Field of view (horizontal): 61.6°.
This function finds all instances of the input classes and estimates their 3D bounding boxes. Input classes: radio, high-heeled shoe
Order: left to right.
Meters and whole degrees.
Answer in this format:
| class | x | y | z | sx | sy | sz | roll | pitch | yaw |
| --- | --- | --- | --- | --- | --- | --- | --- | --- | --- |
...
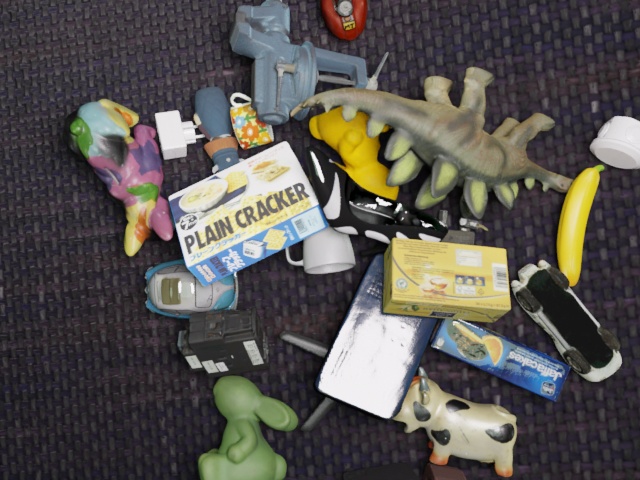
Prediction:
| class | x | y | z | sx | sy | sz | roll | pitch | yaw |
| --- | --- | --- | --- | --- | --- | --- | --- | --- | --- |
| high-heeled shoe | 0.088 | -0.058 | 0.794 | 0.145 | 0.086 | 0.248 | -20 | 129 | 19 |
| radio | 0.093 | 0.149 | 0.821 | 0.131 | 0.073 | 0.229 | 25 | 75 | 6 |

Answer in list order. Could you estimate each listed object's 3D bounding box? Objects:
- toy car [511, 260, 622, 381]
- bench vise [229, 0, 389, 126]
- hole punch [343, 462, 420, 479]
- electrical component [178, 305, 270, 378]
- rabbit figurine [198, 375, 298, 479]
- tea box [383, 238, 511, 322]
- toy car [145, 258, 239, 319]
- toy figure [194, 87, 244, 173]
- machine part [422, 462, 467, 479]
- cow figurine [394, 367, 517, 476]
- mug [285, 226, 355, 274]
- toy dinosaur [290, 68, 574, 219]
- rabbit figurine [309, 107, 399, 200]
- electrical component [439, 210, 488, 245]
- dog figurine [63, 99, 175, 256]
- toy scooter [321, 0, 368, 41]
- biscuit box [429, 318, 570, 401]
| class | x | y | z | sx | sy | sz | roll | pitch | yaw |
| --- | --- | --- | --- | --- | --- | --- | --- | --- | --- |
| toy car | 0.378 | 0.123 | 0.827 | 0.073 | 0.056 | 0.202 | -37 | 81 | -2 |
| bench vise | -0.022 | -0.283 | 0.857 | 0.241 | 0.129 | 0.223 | 3 | 68 | -19 |
| hole punch | 0.094 | 0.404 | 0.817 | 0.116 | 0.142 | 0.092 | -3 | 92 | -5 |
| electrical component | -0.154 | 0.164 | 0.855 | 0.134 | 0.114 | 0.058 | -8 | 45 | 1 |
| rabbit figurine | -0.119 | 0.297 | 0.852 | 0.159 | 0.121 | 0.170 | -10 | 72 | 4 |
| tea box | 0.180 | 0.059 | 0.778 | 0.170 | 0.068 | 0.098 | 7 | 65 | -1 |
| toy car | -0.219 | 0.077 | 0.876 | 0.162 | 0.103 | 0.109 | -1 | 87 | 5 |
| toy figure | -0.167 | -0.177 | 0.901 | 0.064 | 0.058 | 0.154 | -14 | 91 | 12 |
| machine part | 0.180 | 0.421 | 0.785 | 0.056 | 0.179 | 0.179 | 6 | 89 | 3 |
| cow figurine | 0.203 | 0.275 | 0.829 | 0.195 | 0.085 | 0.127 | 9 | 95 | 9 |
| mug | -0.002 | -0.003 | 0.868 | 0.110 | 0.080 | 0.107 | -8 | 75 | 10 |
| toy dinosaur | 0.187 | -0.141 | 0.770 | 0.471 | 0.105 | 0.198 | 20 | 80 | -19 |
| rabbit figurine | 0.060 | -0.128 | 0.848 | 0.162 | 0.122 | 0.173 | -23 | 105 | 8 |
| electrical component | 0.220 | 0.007 | 0.854 | 0.078 | 0.045 | 0.102 | 12 | 89 | 6 |
| dog figurine | -0.307 | -0.090 | 0.857 | 0.108 | 0.191 | 0.219 | -23 | 73 | 10 |
| toy scooter | 0.029 | -0.416 | 0.846 | 0.075 | 0.135 | 0.183 | -12 | 88 | 4 |
| biscuit box | 0.275 | 0.176 | 0.834 | 0.203 | 0.059 | 0.062 | 23 | 91 | 7 |
